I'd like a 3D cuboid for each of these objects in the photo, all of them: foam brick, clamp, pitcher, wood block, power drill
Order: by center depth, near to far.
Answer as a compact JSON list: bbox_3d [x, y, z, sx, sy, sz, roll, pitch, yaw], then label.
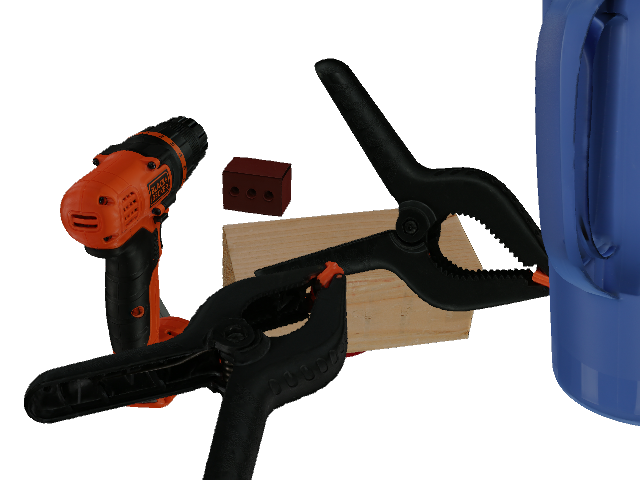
[{"bbox_3d":[-0.036,0.065,0.500,0.171,0.039,0.120,-30,51,-33],"label":"clamp"},{"bbox_3d":[0.166,-0.030,0.529,0.149,0.243,0.145,-3,21,-1],"label":"pitcher"},{"bbox_3d":[0.062,-0.022,0.697,0.210,0.165,0.036,16,16,21],"label":"clamp"},{"bbox_3d":[-0.125,0.013,0.790,0.057,0.188,0.184,4,24,18],"label":"power drill"},{"bbox_3d":[0.023,0.037,0.927,0.206,0.090,0.091,-6,41,-11],"label":"wood block"},{"bbox_3d":[-0.079,-0.068,1.325,0.078,0.053,0.051,7,28,12],"label":"foam brick"}]

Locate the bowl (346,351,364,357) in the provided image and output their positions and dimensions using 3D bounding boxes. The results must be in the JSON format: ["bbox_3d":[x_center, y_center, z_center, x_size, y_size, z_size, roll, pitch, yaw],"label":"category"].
[{"bbox_3d":[0.014,0.076,1.119,0.162,0.055,0.162,3,27,-2],"label":"bowl"}]

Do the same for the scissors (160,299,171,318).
[{"bbox_3d":[-0.200,0.014,1.174,0.016,0.201,0.096,-28,21,33],"label":"scissors"}]
